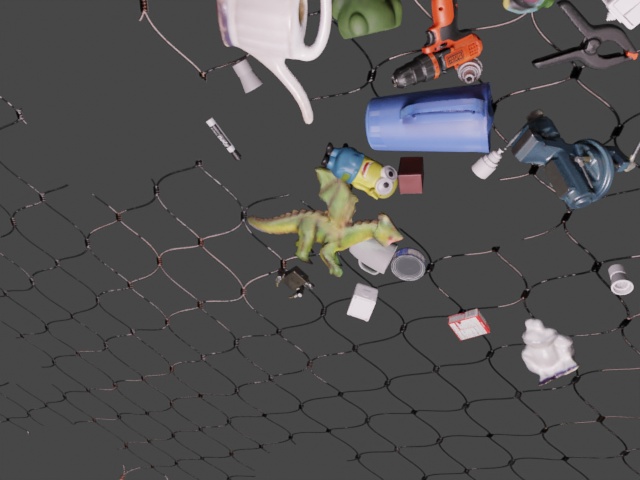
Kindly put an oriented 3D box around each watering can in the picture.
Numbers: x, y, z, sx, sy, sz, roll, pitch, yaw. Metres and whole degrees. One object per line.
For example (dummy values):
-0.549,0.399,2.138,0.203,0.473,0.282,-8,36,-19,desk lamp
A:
-0.092,-0.398,1.009,0.224,0.339,0.106,13,39,8,watering can

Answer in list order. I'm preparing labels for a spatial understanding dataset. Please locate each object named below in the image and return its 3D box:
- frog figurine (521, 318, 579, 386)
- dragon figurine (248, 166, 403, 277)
0.584,0.276,1.347,0.124,0.161,0.135,-16,-18,-42,frog figurine
0.004,-0.063,1.251,0.413,0.239,0.123,26,19,22,dragon figurine
